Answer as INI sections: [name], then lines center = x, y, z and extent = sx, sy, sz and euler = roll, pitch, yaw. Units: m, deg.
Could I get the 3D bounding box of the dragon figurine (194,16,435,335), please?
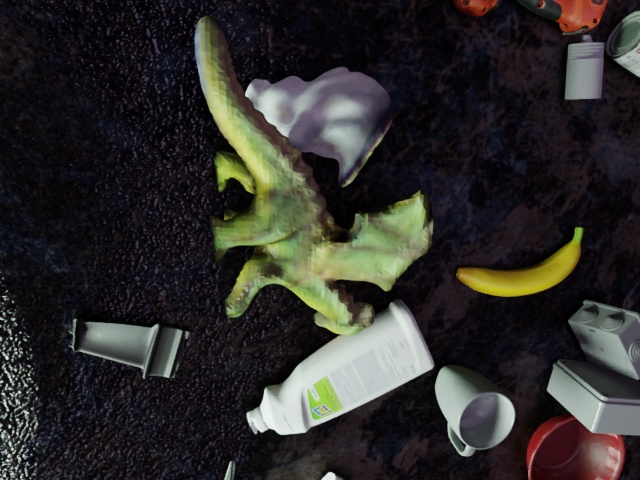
[dragon figurine]
center = 0.002, -0.028, 0.562
extent = 0.243, 0.400, 0.125
euler = 1, 40, 0

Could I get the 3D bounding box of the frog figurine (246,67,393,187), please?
[frog figurine]
center = -0.002, -0.151, 0.589
extent = 0.159, 0.140, 0.120
euler = 35, -31, -5
